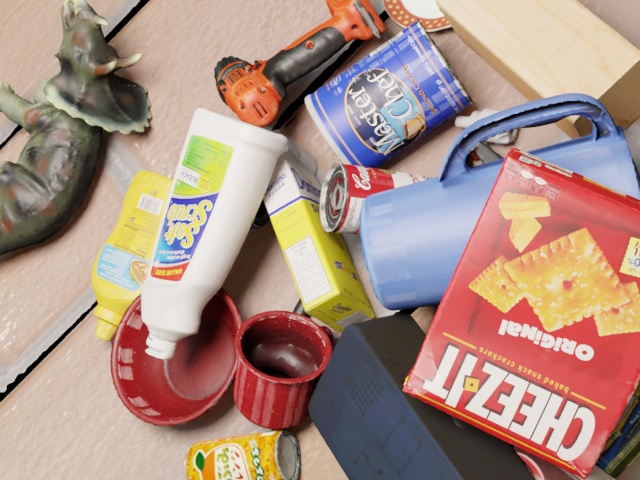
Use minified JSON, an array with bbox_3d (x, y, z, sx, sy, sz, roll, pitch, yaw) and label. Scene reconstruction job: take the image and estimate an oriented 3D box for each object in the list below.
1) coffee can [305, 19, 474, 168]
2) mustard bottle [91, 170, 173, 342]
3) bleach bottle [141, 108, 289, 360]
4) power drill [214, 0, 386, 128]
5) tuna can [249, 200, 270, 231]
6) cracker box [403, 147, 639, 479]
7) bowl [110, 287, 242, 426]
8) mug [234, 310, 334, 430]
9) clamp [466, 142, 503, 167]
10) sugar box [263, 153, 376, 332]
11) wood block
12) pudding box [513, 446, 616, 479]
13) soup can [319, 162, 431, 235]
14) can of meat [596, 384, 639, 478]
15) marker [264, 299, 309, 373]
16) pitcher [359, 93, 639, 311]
[{"bbox_3d":[0.070,-0.142,1.085,0.140,0.102,0.103,-34,60,12],"label":"coffee can"},{"bbox_3d":[-0.202,0.023,1.188,0.096,0.058,0.191,20,81,28],"label":"mustard bottle"},{"bbox_3d":[-0.118,0.001,1.065,0.103,0.067,0.251,23,97,39],"label":"bleach bottle"},{"bbox_3d":[-0.030,-0.205,1.163,0.187,0.057,0.184,-38,28,2],"label":"power drill"},{"bbox_3d":[-0.083,-0.052,1.139,0.034,0.086,0.086,-8,68,23],"label":"tuna can"},{"bbox_3d":[0.182,0.056,0.845,0.164,0.072,0.214,25,104,11],"label":"cracker box"},{"bbox_3d":[-0.139,0.120,1.122,0.162,0.055,0.162,-9,68,24],"label":"bowl"},{"bbox_3d":[-0.032,0.124,1.041,0.093,0.081,0.117,37,47,26],"label":"mug"},{"bbox_3d":[0.169,-0.024,1.031,0.120,0.039,0.171,-3,71,12],"label":"clamp"},{"bbox_3d":[-0.007,0.001,1.077,0.048,0.093,0.176,-28,62,15],"label":"sugar box"},{"bbox_3d":[0.218,-0.188,1.034,0.090,0.090,0.206,-44,59,7],"label":"wood block"},{"bbox_3d":[0.205,0.224,0.895,0.114,0.039,0.090,34,125,31],"label":"pudding box"},{"bbox_3d":[0.058,-0.035,1.043,0.069,0.102,0.068,-173,90,-71],"label":"soup can"},{"bbox_3d":[0.247,0.145,0.917,0.102,0.057,0.084,-50,60,4],"label":"can of meat"},{"bbox_3d":[-0.041,0.109,1.098,0.020,0.020,0.121,31,87,32],"label":"marker"},{"bbox_3d":[0.160,-0.021,0.938,0.243,0.145,0.149,-12,67,12],"label":"pitcher"}]
